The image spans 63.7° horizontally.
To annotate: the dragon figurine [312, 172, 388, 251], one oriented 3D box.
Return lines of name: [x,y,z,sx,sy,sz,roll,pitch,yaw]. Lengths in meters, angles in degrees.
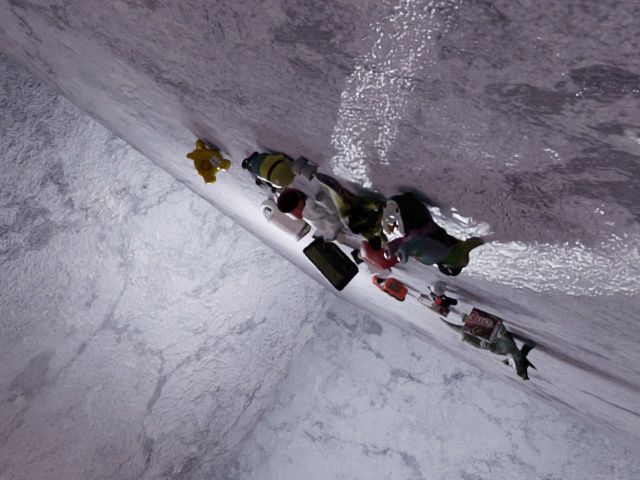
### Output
dragon figurine: [0.074,-0.089,1.362,0.405,0.122,0.245,40,-4,-34]

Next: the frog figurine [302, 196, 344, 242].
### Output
frog figurine: [0.005,-0.083,1.652,0.123,0.156,0.139,-29,28,-12]

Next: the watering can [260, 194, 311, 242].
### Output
watering can: [-0.131,-0.093,2.026,0.224,0.105,0.344,32,-17,-7]
